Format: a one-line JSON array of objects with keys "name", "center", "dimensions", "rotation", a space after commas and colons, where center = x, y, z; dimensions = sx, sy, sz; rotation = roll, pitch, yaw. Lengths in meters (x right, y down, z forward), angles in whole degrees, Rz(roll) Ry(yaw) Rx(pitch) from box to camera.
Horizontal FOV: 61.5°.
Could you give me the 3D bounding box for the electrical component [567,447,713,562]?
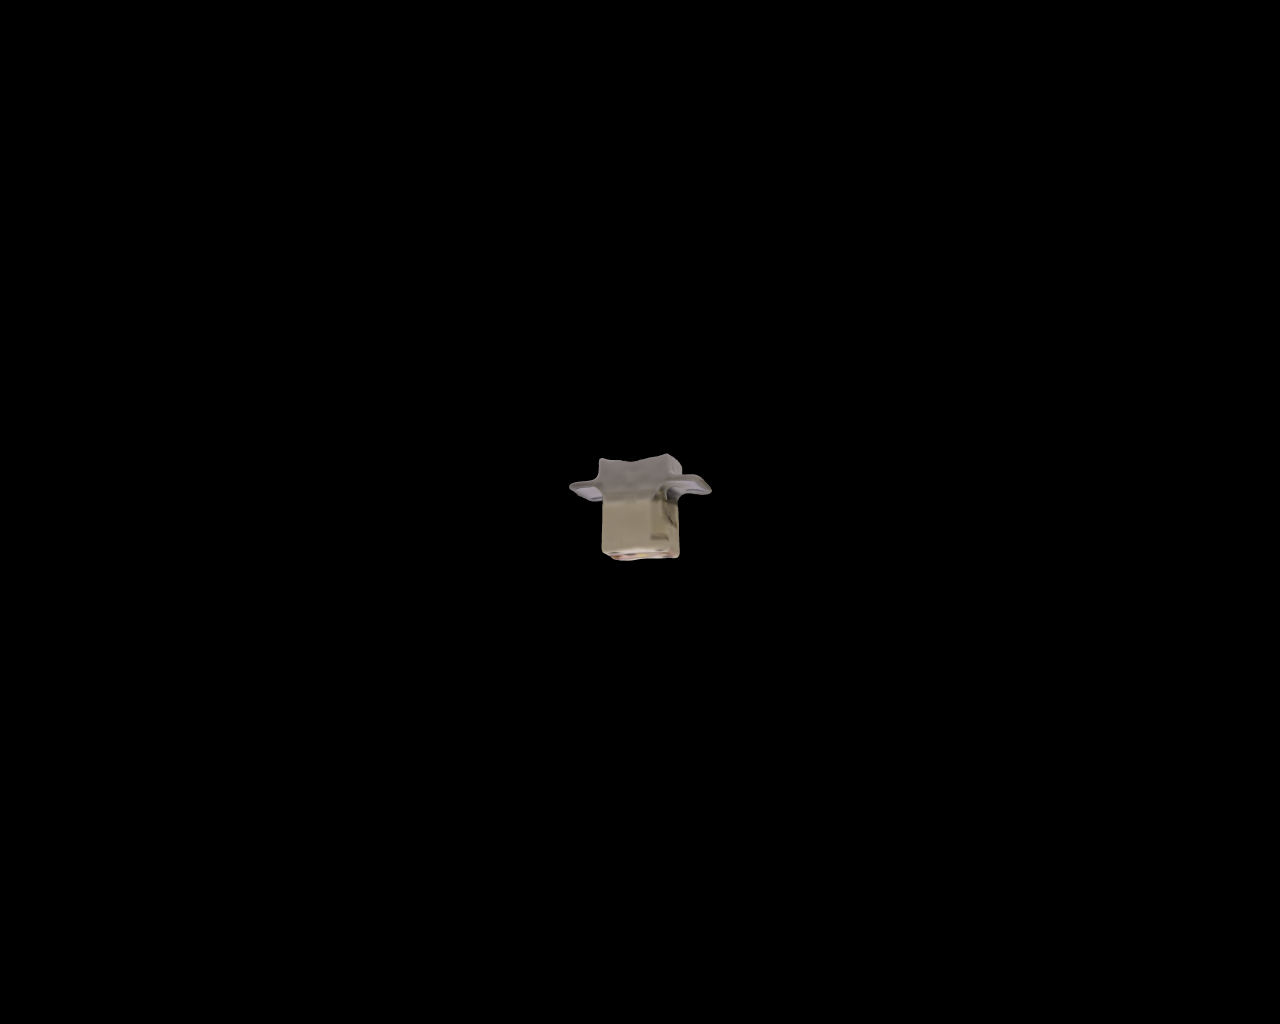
[{"name": "electrical component", "center": [0.001, -0.003, 0.650], "dimensions": [0.081, 0.064, 0.042], "rotation": [-3, -11, 16]}]
